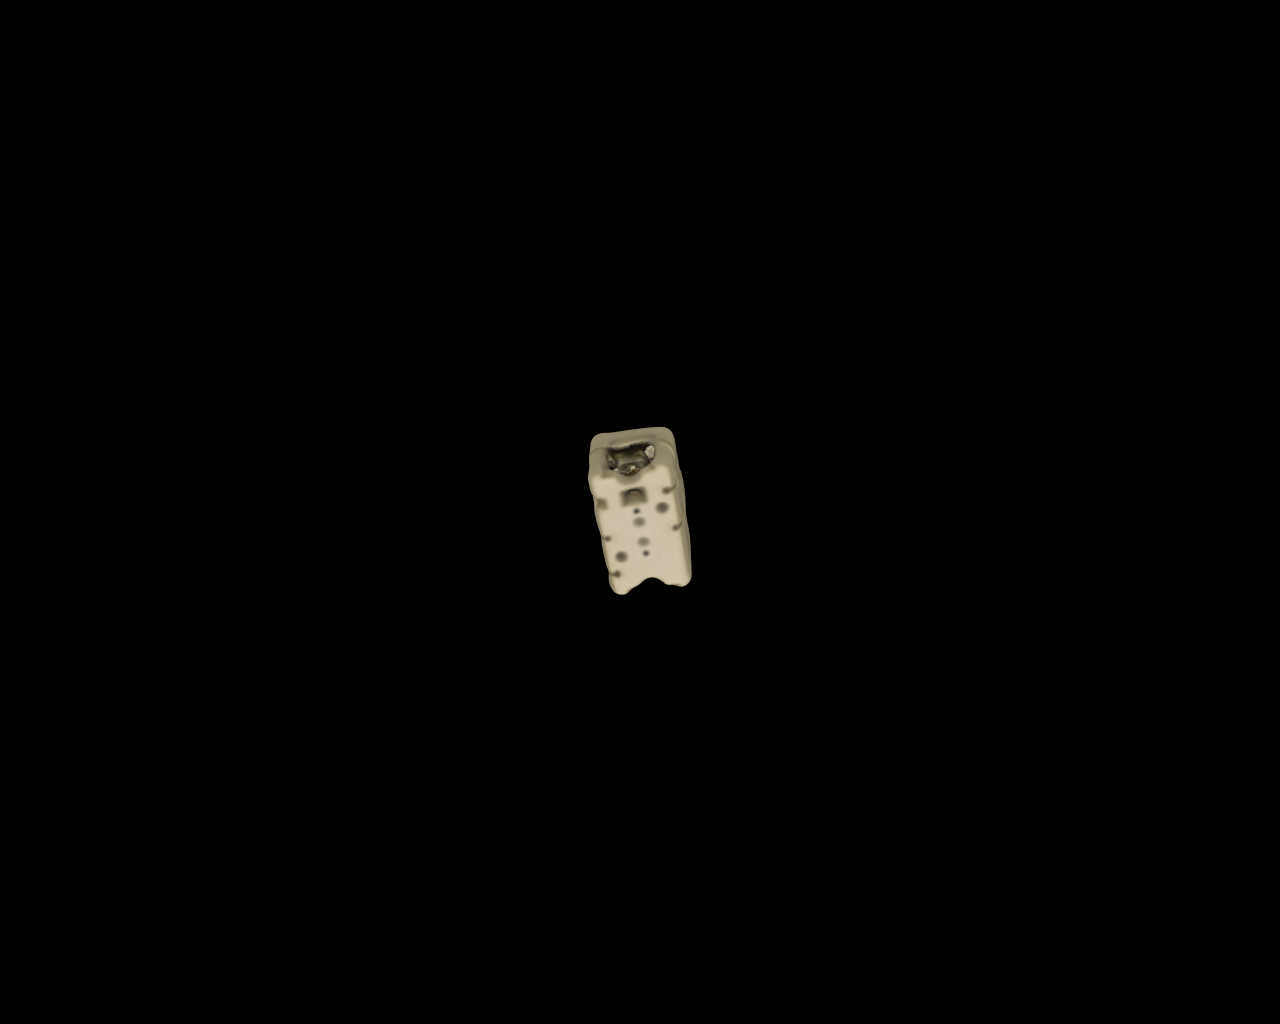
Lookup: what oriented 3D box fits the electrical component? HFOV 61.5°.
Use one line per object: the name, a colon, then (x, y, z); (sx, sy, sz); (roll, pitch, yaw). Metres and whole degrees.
electrical component: (0.001, -0.003, 0.650); (0.050, 0.089, 0.056); (-7, 32, 5)
